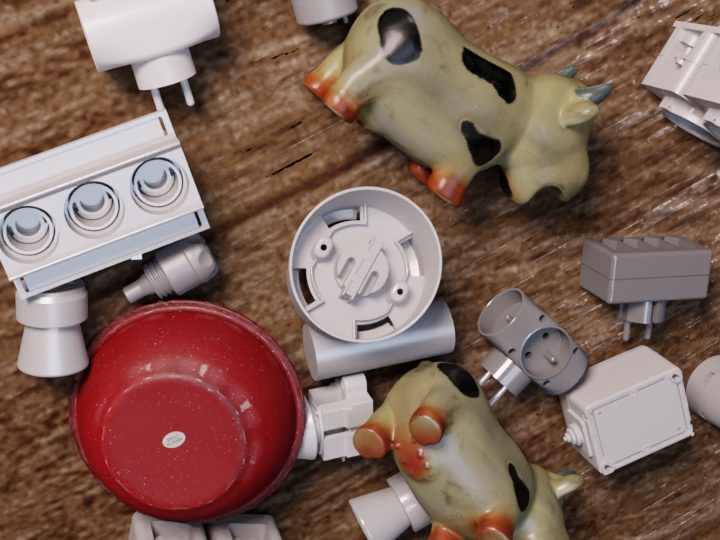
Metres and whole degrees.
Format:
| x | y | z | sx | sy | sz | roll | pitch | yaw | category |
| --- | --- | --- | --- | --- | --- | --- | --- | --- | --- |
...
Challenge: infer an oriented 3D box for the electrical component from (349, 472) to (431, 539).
| x | y | z | sx | sy | sz | roll | pitch | yaw | category |
| --- | --- | --- | --- | --- | --- | --- | --- | --- | --- |
| 0.026 | 0.178 | 0.802 | 0.055 | 0.045 | 0.045 | -28 | 113 | -7 | electrical component |

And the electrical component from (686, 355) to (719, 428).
| x | y | z | sx | sy | sz | roll | pitch | yaw | category |
| --- | --- | --- | --- | --- | --- | --- | --- | --- | --- |
| 0.298 | 0.102 | 0.860 | 0.055 | 0.047 | 0.055 | -5 | 108 | -16 | electrical component |

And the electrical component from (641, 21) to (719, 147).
| x | y | z | sx | sy | sz | roll | pitch | yaw | category |
| --- | --- | --- | --- | --- | --- | --- | --- | --- | --- |
| 0.303 | -0.098 | 0.766 | 0.186 | 0.105 | 0.060 | 28 | 97 | -23 | electrical component |

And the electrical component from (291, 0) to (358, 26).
| x | y | z | sx | sy | sz | roll | pitch | yaw | category |
| --- | --- | --- | --- | --- | --- | --- | --- | --- | --- |
| -0.028 | -0.188 | 0.670 | 0.040 | 0.040 | 0.078 | -20 | 112 | -11 | electrical component |

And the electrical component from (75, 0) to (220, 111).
| x | y | z | sx | sy | sz | roll | pitch | yaw | category |
| --- | --- | --- | --- | --- | --- | --- | --- | --- | --- |
| -0.123 | -0.135 | 0.655 | 0.077 | 0.044 | 0.079 | -19 | 112 | -11 | electrical component |

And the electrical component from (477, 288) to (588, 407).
| x | y | z | sx | sy | sz | roll | pitch | yaw | category |
| --- | --- | --- | --- | --- | --- | --- | --- | --- | --- |
| 0.116 | 0.067 | 0.794 | 0.077 | 0.044 | 0.079 | 42 | 91 | -24 | electrical component |

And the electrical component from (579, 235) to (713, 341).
| x | y | z | sx | sy | sz | roll | pitch | yaw | category |
| --- | --- | --- | --- | --- | --- | --- | --- | --- | --- |
| 0.211 | 0.017 | 0.806 | 0.083 | 0.047 | 0.075 | -3 | 107 | -17 | electrical component |

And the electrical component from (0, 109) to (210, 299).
| x | y | z | sx | sy | sz | roll | pitch | yaw | category |
| --- | --- | --- | --- | --- | --- | --- | --- | --- | --- |
| -0.165 | -0.044 | 0.661 | 0.121 | 0.063 | 0.078 | -22 | 112 | -10 | electrical component |

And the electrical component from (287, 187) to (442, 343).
| x | y | z | sx | sy | sz | roll | pitch | yaw | category |
| --- | --- | --- | --- | --- | --- | --- | --- | --- | --- |
| 0.000 | 0.000 | 0.714 | 0.099 | 0.064 | 0.099 | 2 | 79 | -12 | electrical component |

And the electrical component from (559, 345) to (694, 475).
| x | y | z | sx | sy | sz | roll | pitch | yaw | category |
| --- | --- | --- | --- | --- | --- | --- | --- | --- | --- |
| 0.194 | 0.107 | 0.822 | 0.096 | 0.061 | 0.061 | -22 | 112 | -9 | electrical component |

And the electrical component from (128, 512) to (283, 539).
| x | y | z | sx | sy | sz | roll | pitch | yaw | category |
| --- | --- | --- | --- | --- | --- | --- | --- | --- | --- |
| -0.122 | 0.269 | 0.776 | 0.105 | 0.060 | 0.186 | 6 | 105 | -19 | electrical component |

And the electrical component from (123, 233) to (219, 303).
| x | y | z | sx | sy | sz | roll | pitch | yaw | category |
| --- | --- | --- | --- | --- | --- | --- | --- | --- | --- |
| -0.126 | 0.002 | 0.704 | 0.061 | 0.035 | 0.035 | -30 | 113 | -3 | electrical component |

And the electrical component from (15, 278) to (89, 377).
| x | y | z | sx | sy | sz | roll | pitch | yaw | category |
| --- | --- | --- | --- | --- | --- | --- | --- | --- | --- |
| -0.196 | 0.035 | 0.687 | 0.045 | 0.045 | 0.055 | -1 | 107 | -17 | electrical component |

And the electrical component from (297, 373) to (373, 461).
| x | y | z | sx | sy | sz | roll | pitch | yaw | category |
| --- | --- | --- | --- | --- | --- | --- | --- | --- | --- |
| -0.023 | 0.107 | 0.763 | 0.055 | 0.048 | 0.066 | -10 | 118 | -18 | electrical component |
